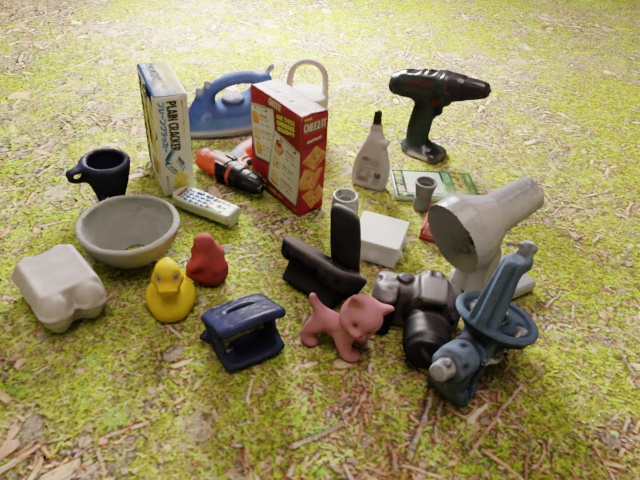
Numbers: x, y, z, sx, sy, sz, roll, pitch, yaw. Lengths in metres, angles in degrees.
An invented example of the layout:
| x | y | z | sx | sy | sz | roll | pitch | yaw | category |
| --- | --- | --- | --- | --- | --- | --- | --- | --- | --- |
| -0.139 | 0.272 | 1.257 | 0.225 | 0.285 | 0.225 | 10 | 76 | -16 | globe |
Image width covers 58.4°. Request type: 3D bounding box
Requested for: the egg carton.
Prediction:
| x | y | z | sx | sy | sz | roll | pitch | yaw | category |
| --- | --- | --- | --- | --- | --- | --- | --- | --- | --- |
| -0.398 | 0.071 | 0.879 | 0.107 | 0.069 | 0.150 | -27 | 49 | -34 | egg carton |

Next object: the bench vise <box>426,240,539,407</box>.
| x | y | z | sx | sy | sz | roll | pitch | yaw | category |
| --- | --- | --- | --- | --- | --- | --- | --- | --- | --- |
| 0.235 | 0.117 | 0.776 | 0.121 | 0.220 | 0.208 | 21 | 41 | 18 | bench vise |

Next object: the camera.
| x | y | z | sx | sy | sz | roll | pitch | yaw | category |
| --- | --- | --- | --- | --- | --- | --- | --- | --- | --- |
| 0.146 | 0.114 | 0.863 | 0.143 | 0.101 | 0.137 | 9 | 39 | 4 | camera |

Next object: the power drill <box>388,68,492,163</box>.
| x | y | z | sx | sy | sz | roll | pitch | yaw | category |
| --- | --- | --- | --- | --- | --- | --- | --- | --- | --- |
| 0.255 | -0.285 | 1.281 | 0.229 | 0.208 | 0.076 | 26 | 44 | 24 | power drill |

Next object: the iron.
| x | y | z | sx | sy | sz | roll | pitch | yaw | category |
| --- | --- | --- | --- | --- | --- | --- | --- | --- | --- |
| -0.209 | -0.326 | 1.332 | 0.259 | 0.141 | 0.118 | -19 | 45 | -27 | iron |

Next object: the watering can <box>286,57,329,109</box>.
| x | y | z | sx | sy | sz | roll | pitch | yaw | category |
| --- | --- | --- | --- | --- | --- | --- | --- | --- | --- |
| -0.028 | -0.312 | 1.294 | 0.101 | 0.194 | 0.172 | -11 | 42 | -19 | watering can |

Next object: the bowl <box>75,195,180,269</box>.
| x | y | z | sx | sy | sz | roll | pitch | yaw | category |
| --- | --- | --- | --- | --- | --- | --- | --- | --- | --- |
| -0.321 | -0.003 | 0.974 | 0.167 | 0.075 | 0.167 | 3 | 39 | -2 | bowl |

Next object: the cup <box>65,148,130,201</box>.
| x | y | z | sx | sy | sz | roll | pitch | yaw | category |
| --- | --- | --- | --- | --- | --- | --- | --- | --- | --- |
| -0.411 | -0.109 | 1.078 | 0.118 | 0.095 | 0.091 | -25 | 48 | -32 | cup |

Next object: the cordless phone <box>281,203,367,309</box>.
| x | y | z | sx | sy | sz | roll | pitch | yaw | category |
| --- | --- | --- | --- | --- | --- | --- | --- | --- | --- |
| 0.008 | 0.003 | 0.917 | 0.147 | 0.185 | 0.094 | 28 | 44 | 25 | cordless phone |

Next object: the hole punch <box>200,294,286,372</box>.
| x | y | z | sx | sy | sz | roll | pitch | yaw | category |
| --- | --- | --- | --- | --- | --- | --- | --- | --- | --- |
| -0.114 | 0.120 | 0.834 | 0.109 | 0.091 | 0.100 | -19 | 45 | -27 | hole punch |

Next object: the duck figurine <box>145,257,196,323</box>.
| x | y | z | sx | sy | sz | roll | pitch | yaw | category |
| --- | --- | --- | --- | --- | --- | --- | --- | --- | --- |
| -0.235 | 0.065 | 0.892 | 0.077 | 0.086 | 0.104 | -4 | 40 | -11 | duck figurine |

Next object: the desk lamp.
| x | y | z | sx | sy | sz | roll | pitch | yaw | category |
| --- | --- | --- | --- | --- | --- | --- | --- | --- | --- |
| 0.268 | 0.005 | 0.923 | 0.204 | 0.214 | 0.117 | -18 | 44 | -26 | desk lamp |

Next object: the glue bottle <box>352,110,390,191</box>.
| x | y | z | sx | sy | sz | roll | pitch | yaw | category |
| --- | --- | --- | --- | --- | --- | --- | --- | --- | --- |
| 0.110 | -0.185 | 1.170 | 0.078 | 0.173 | 0.037 | 19 | 41 | 16 | glue bottle |

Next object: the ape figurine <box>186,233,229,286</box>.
| x | y | z | sx | sy | sz | roll | pitch | yaw | category |
| --- | --- | --- | --- | --- | --- | --- | --- | --- | --- |
| -0.187 | 0.026 | 0.941 | 0.078 | 0.092 | 0.076 | -27 | 49 | -33 | ape figurine |

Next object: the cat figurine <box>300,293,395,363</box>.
| x | y | z | sx | sy | sz | roll | pitch | yaw | category |
| --- | --- | --- | --- | --- | --- | --- | --- | --- | --- |
| 0.039 | 0.113 | 0.839 | 0.127 | 0.118 | 0.067 | 17 | 41 | 15 | cat figurine |
